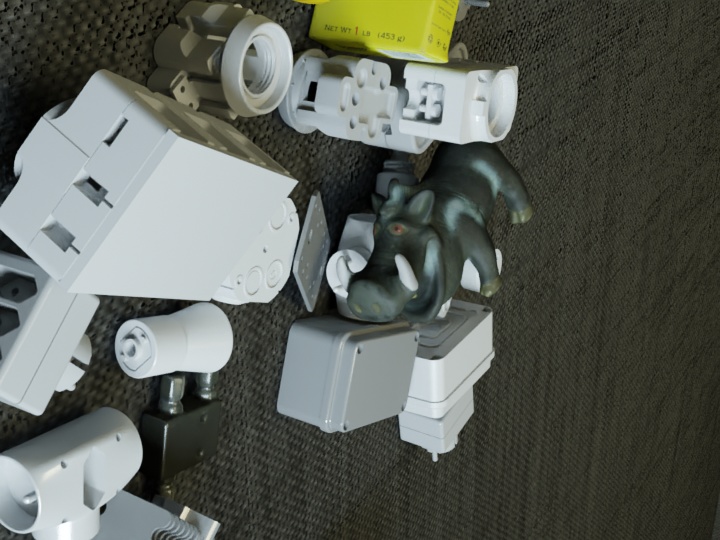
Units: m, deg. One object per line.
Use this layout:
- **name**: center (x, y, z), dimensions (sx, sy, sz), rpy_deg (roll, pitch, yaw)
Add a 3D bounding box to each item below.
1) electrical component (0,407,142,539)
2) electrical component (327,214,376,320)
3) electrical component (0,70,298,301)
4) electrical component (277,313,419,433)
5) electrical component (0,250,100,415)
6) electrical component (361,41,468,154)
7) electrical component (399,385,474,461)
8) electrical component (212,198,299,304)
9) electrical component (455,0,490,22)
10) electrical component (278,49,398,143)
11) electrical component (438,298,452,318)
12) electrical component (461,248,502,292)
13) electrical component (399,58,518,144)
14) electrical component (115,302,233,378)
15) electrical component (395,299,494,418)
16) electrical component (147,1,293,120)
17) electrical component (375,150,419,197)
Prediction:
- **electrical component**: center (-0.162, 0.124, 0.592), dimensions (0.077, 0.043, 0.079), rpy_deg (-23, 122, -56)
- **electrical component**: center (0.000, 0.000, 0.823), dimensions (0.079, 0.043, 0.077), rpy_deg (-18, 117, -62)
- **electrical component**: center (-0.106, -0.039, 0.556), dimensions (0.089, 0.062, 0.150), rpy_deg (-52, 164, 8)
- **electrical component**: center (-0.006, 0.077, 0.839), dimensions (0.113, 0.057, 0.078), rpy_deg (-4, 107, -61)
- **electrical component**: center (-0.163, 0.038, 0.546), dimensions (0.065, 0.047, 0.076), rpy_deg (-66, 151, -17)
- **electrical component**: center (0.036, -0.134, 0.813), dimensions (0.095, 0.059, 0.053), rpy_deg (-51, 143, -38)
- **electrical component**: center (0.074, 0.149, 1.030), dimensions (0.065, 0.047, 0.076), rpy_deg (-45, 140, -43)
- **electrical component**: center (-0.079, -0.018, 0.668), dimensions (0.080, 0.051, 0.080), rpy_deg (-35, 132, -51)
- **electrical component**: center (0.059, -0.206, 0.803), dimensions (0.066, 0.077, 0.047), rpy_deg (28, 78, -61)
- **electrical component**: center (-0.018, -0.118, 0.725), dimensions (0.078, 0.057, 0.058), rpy_deg (-6, 108, -60)
- **electrical component**: center (0.054, -0.014, 0.908), dimensions (0.099, 0.048, 0.100), rpy_deg (-70, 155, -11)
- **electrical component**: center (0.097, -0.005, 0.990), dimensions (0.045, 0.055, 0.045), rpy_deg (-35, 132, -51)
- **electrical component**: center (0.075, -0.121, 0.765), dimensions (0.089, 0.056, 0.050), rpy_deg (-22, 122, -57)
- **electrical component**: center (-0.114, 0.044, 0.646), dimensions (0.065, 0.044, 0.044), rpy_deg (-6, 108, -55)
- **electrical component**: center (0.062, 0.074, 0.940), dimensions (0.113, 0.078, 0.057), rpy_deg (-36, 130, -50)
- **electrical component**: center (-0.076, -0.119, 0.619), dimensions (0.078, 0.057, 0.058), rpy_deg (-58, 147, -29)
- **electrical component**: center (0.030, -0.074, 0.859), dimensions (0.035, 0.035, 0.061), rpy_deg (15, 80, -62)
